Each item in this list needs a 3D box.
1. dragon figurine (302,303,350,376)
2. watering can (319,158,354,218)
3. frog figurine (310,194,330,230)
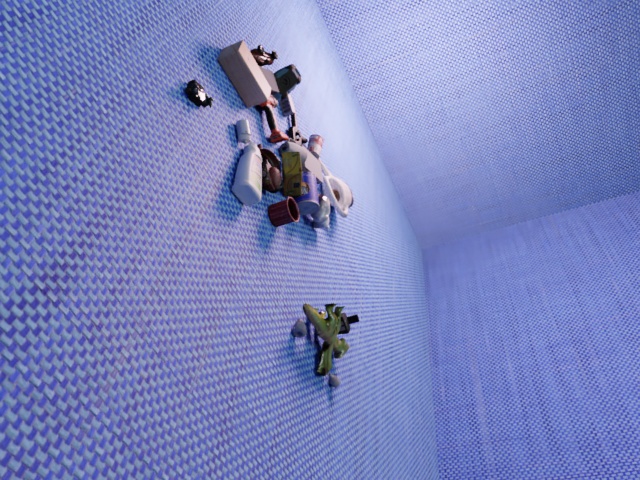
[{"bbox_3d":[0.019,0.351,1.803,0.407,0.122,0.245,25,59,-65],"label":"dragon figurine"},{"bbox_3d":[0.059,-0.261,2.421,0.350,0.103,0.224,66,18,10],"label":"watering can"},{"bbox_3d":[0.006,-0.107,2.121,0.157,0.122,0.140,50,8,-25],"label":"frog figurine"}]
